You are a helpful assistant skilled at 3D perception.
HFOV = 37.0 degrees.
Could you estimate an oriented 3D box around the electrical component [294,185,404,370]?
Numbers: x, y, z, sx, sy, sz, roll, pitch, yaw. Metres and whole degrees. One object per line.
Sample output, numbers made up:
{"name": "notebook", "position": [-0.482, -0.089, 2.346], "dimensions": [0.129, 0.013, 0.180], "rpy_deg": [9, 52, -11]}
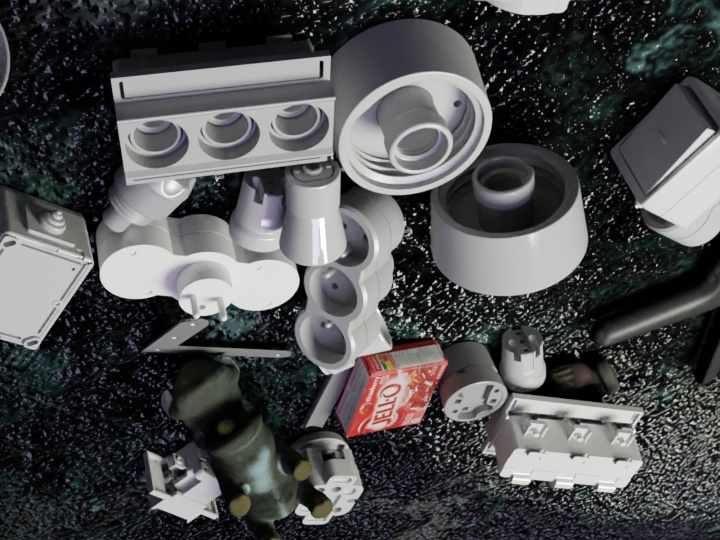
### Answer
{"name": "electrical component", "position": [0.000, 0.000, 0.773], "dimensions": [0.074, 0.052, 0.138], "rpy_deg": [-40, 150, -49]}

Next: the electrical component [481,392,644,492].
{"name": "electrical component", "position": [0.178, 0.150, 0.934], "dimensions": [0.121, 0.063, 0.078], "rpy_deg": [8, 133, -14]}

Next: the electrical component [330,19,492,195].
{"name": "electrical component", "position": [0.031, -0.095, 0.674], "dimensions": [0.108, 0.060, 0.108], "rpy_deg": [-10, 139, -9]}

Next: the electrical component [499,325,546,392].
{"name": "electrical component", "position": [0.139, 0.075, 0.921], "dimensions": [0.040, 0.040, 0.046], "rpy_deg": [-13, 133, -5]}

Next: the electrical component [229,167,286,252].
{"name": "electrical component", "position": [-0.065, -0.041, 0.717], "dimensions": [0.040, 0.040, 0.046], "rpy_deg": [0, 130, -20]}

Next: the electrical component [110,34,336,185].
{"name": "electrical component", "position": [-0.081, -0.097, 0.630], "dimensions": [0.121, 0.063, 0.078], "rpy_deg": [-8, 139, -11]}

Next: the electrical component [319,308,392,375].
{"name": "electrical component", "position": [-0.009, 0.052, 0.837], "dimensions": [0.055, 0.045, 0.045], "rpy_deg": [-25, 139, 9]}

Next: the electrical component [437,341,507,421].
{"name": "electrical component", "position": [0.092, 0.094, 0.918], "dimensions": [0.055, 0.047, 0.055], "rpy_deg": [-10, 139, -9]}

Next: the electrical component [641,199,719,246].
{"name": "electrical component", "position": [0.283, -0.070, 0.799], "dimensions": [0.074, 0.052, 0.138], "rpy_deg": [20, 127, -36]}

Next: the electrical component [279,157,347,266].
{"name": "electrical component", "position": [-0.030, -0.040, 0.682], "dimensions": [0.044, 0.044, 0.065], "rpy_deg": [-8, 134, -11]}

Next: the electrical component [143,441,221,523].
{"name": "electrical component", "position": [-0.146, 0.181, 0.934], "dimensions": [0.064, 0.042, 0.081], "rpy_deg": [-36, 137, 17]}

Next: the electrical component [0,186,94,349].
{"name": "electrical component", "position": [-0.216, -0.008, 0.688], "dimensions": [0.062, 0.061, 0.096], "rpy_deg": [22, 119, -36]}

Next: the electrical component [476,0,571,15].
{"name": "electrical component", "position": [0.096, -0.183, 0.603], "dimensions": [0.095, 0.053, 0.059], "rpy_deg": [-4, 138, -15]}

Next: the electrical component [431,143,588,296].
{"name": "electrical component", "position": [0.099, -0.042, 0.726], "dimensions": [0.108, 0.108, 0.060], "rpy_deg": [-15, 133, -3]}

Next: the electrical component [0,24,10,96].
{"name": "electrical component", "position": [-0.235, -0.102, 0.546], "dimensions": [0.099, 0.099, 0.064], "rpy_deg": [15, 136, -33]}

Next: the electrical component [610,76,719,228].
{"name": "electrical component", "position": [0.224, -0.079, 0.760], "dimensions": [0.061, 0.061, 0.096], "rpy_deg": [20, 127, -36]}

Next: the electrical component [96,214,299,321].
{"name": "electrical component", "position": [-0.106, 0.005, 0.727], "dimensions": [0.138, 0.073, 0.052], "rpy_deg": [7, 134, -26]}

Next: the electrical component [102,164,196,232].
{"name": "electrical component", "position": [-0.137, -0.049, 0.679], "dimensions": [0.062, 0.043, 0.043], "rpy_deg": [-40, 135, 25]}

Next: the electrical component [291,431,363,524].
{"name": "electrical component", "position": [-0.034, 0.182, 0.964], "dimensions": [0.058, 0.057, 0.078], "rpy_deg": [6, 134, -25]}
